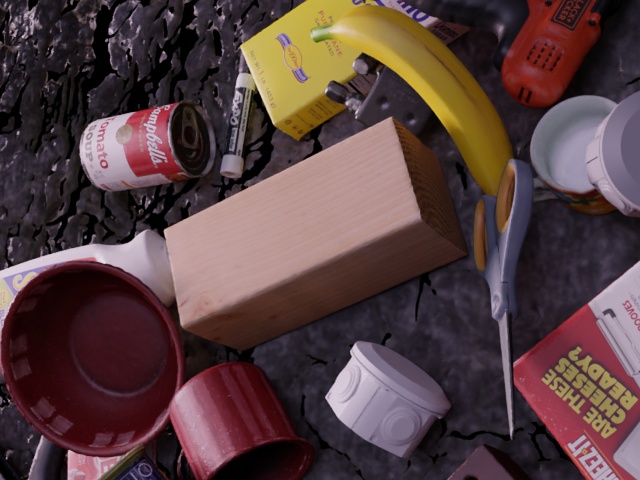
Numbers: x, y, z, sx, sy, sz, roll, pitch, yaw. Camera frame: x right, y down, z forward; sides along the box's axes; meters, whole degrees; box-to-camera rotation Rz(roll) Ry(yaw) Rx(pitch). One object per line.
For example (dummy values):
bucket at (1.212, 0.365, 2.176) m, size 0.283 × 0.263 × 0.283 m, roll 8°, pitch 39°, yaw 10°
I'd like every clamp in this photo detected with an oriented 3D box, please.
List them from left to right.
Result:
clamp at (-0.259, 0.219, 0.918) m, size 0.120 × 0.039 × 0.171 m, roll -15°, pitch 67°, yaw 26°

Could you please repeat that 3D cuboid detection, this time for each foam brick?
foam brick at (0.122, 0.181, 0.704) m, size 0.053 × 0.051 × 0.078 m, roll -48°, pitch 56°, yaw 6°

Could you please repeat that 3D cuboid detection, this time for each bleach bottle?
bleach bottle at (-0.215, 0.047, 0.940) m, size 0.251 × 0.068 × 0.102 m, roll -23°, pitch 65°, yaw 19°

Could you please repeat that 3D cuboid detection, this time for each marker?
marker at (-0.069, -0.114, 0.936) m, size 0.020 × 0.020 × 0.121 m, roll 0°, pitch 73°, yaw 30°

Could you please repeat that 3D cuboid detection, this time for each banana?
banana at (0.082, -0.108, 0.774) m, size 0.198 × 0.070 × 0.037 m, roll 44°, pitch 61°, yaw 2°

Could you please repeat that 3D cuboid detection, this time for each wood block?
wood block at (-0.005, 0.001, 0.817) m, size 0.206 × 0.090 × 0.091 m, roll -25°, pitch 62°, yaw 21°

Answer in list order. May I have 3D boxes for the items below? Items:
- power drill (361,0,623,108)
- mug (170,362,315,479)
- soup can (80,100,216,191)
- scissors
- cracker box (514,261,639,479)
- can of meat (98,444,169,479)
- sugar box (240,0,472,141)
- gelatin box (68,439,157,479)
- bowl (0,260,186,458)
power drill at (0.132, -0.206, 0.787) m, size 0.188 × 0.057 × 0.184 m, roll 28°, pitch 71°, yaw 14°
mug at (-0.070, 0.154, 0.806) m, size 0.117 × 0.093 × 0.081 m, roll -51°, pitch 50°, yaw 25°
soup can at (-0.152, -0.082, 0.945) m, size 0.102 × 0.068 × 0.068 m, roll -7°, pitch 70°, yaw 29°
scissors at (0.126, 0.024, 0.698) m, size 0.201 × 0.016 × 0.096 m, roll -91°, pitch 14°, yaw -52°
cracker box at (0.251, 0.080, 0.654) m, size 0.214 × 0.072 × 0.164 m, roll -43°, pitch 56°, yaw 12°
can of meat at (-0.126, 0.207, 0.794) m, size 0.057 × 0.102 × 0.084 m, roll -41°, pitch 81°, yaw -21°
sugar box at (0.027, -0.168, 0.884) m, size 0.176 × 0.048 × 0.093 m, roll -33°, pitch 62°, yaw 18°
gelatin box at (-0.172, 0.205, 0.877) m, size 0.073 × 0.030 × 0.089 m, roll -13°, pitch 68°, yaw 25°
bowl at (-0.174, 0.091, 0.864) m, size 0.162 × 0.055 × 0.162 m, roll 3°, pitch 100°, yaw 15°
